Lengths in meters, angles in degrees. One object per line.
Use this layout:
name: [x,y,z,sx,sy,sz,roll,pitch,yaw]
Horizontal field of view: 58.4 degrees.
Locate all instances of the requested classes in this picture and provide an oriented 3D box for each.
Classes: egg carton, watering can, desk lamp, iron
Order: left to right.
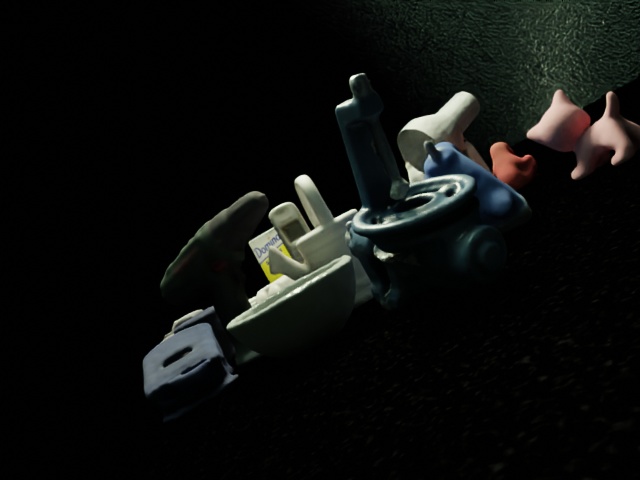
egg carton: [-0.060,0.106,1.179,0.107,0.069,0.151,-29,2,45]
watering can: [0.010,0.001,0.801,0.173,0.194,0.100,-31,1,-26]
desk lamp: [0.281,-0.174,1.126,0.203,0.213,0.117,-30,1,-22]
iron: [0.185,-0.069,0.741,0.118,0.141,0.259,-30,1,20]

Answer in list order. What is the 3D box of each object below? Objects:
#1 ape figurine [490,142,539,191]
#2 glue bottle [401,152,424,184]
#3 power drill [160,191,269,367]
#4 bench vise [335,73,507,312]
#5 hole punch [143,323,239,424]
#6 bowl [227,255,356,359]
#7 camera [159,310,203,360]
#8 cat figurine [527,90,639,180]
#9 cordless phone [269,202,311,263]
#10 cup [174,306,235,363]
ape figurine: [0.338,-0.134,1.025,0.076,0.092,0.077,-31,1,-33]
glue bottle: [0.225,-0.120,1.248,0.078,0.173,0.037,-29,2,42]
power drill: [-0.120,0.067,0.834,0.229,0.208,0.076,-29,1,24]
bench vise: [0.057,-0.037,0.561,0.122,0.220,0.207,-31,2,-42]
hole punch: [-0.170,0.165,0.734,0.109,0.091,0.101,-30,1,-8]
bowl: [-0.020,0.089,0.671,0.167,0.075,0.167,-30,1,1]
camera: [-0.231,0.188,1.107,0.136,0.101,0.143,-29,1,32]
cat figurine: [0.341,-0.146,0.746,0.067,0.118,0.127,-31,1,-28]
cordless phone: [0.009,0.003,0.962,0.148,0.185,0.094,-30,1,-12]
cup: [-0.176,0.162,0.956,0.091,0.095,0.118,-30,1,21]
